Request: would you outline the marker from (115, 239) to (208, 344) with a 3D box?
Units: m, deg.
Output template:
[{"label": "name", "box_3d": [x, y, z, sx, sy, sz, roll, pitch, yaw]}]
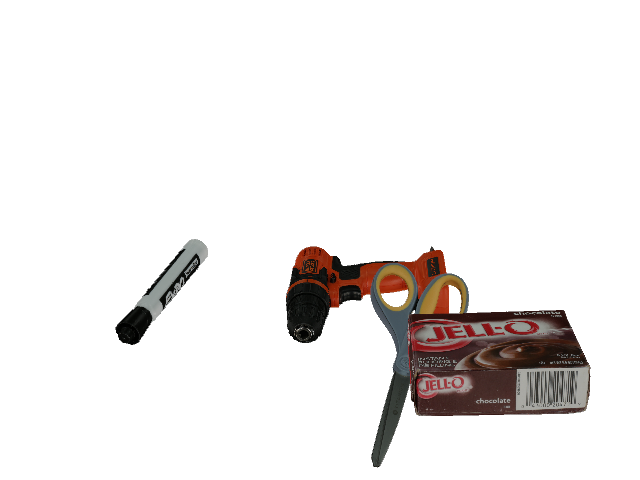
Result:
[{"label": "marker", "box_3d": [-0.114, 0.036, 0.770, 0.020, 0.020, 0.121, 0, 29, 22]}]

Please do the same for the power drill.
[{"label": "power drill", "box_3d": [0.054, 0.061, 1.241, 0.187, 0.057, 0.184, 0, 28, 3]}]

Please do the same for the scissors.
[{"label": "scissors", "box_3d": [0.058, 0.091, 0.904, 0.096, 0.201, 0.016, 31, -36, 12]}]

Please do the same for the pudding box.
[{"label": "pudding box", "box_3d": [0.116, 0.080, 0.716, 0.113, 0.039, 0.090, 0, 21, 2]}]
